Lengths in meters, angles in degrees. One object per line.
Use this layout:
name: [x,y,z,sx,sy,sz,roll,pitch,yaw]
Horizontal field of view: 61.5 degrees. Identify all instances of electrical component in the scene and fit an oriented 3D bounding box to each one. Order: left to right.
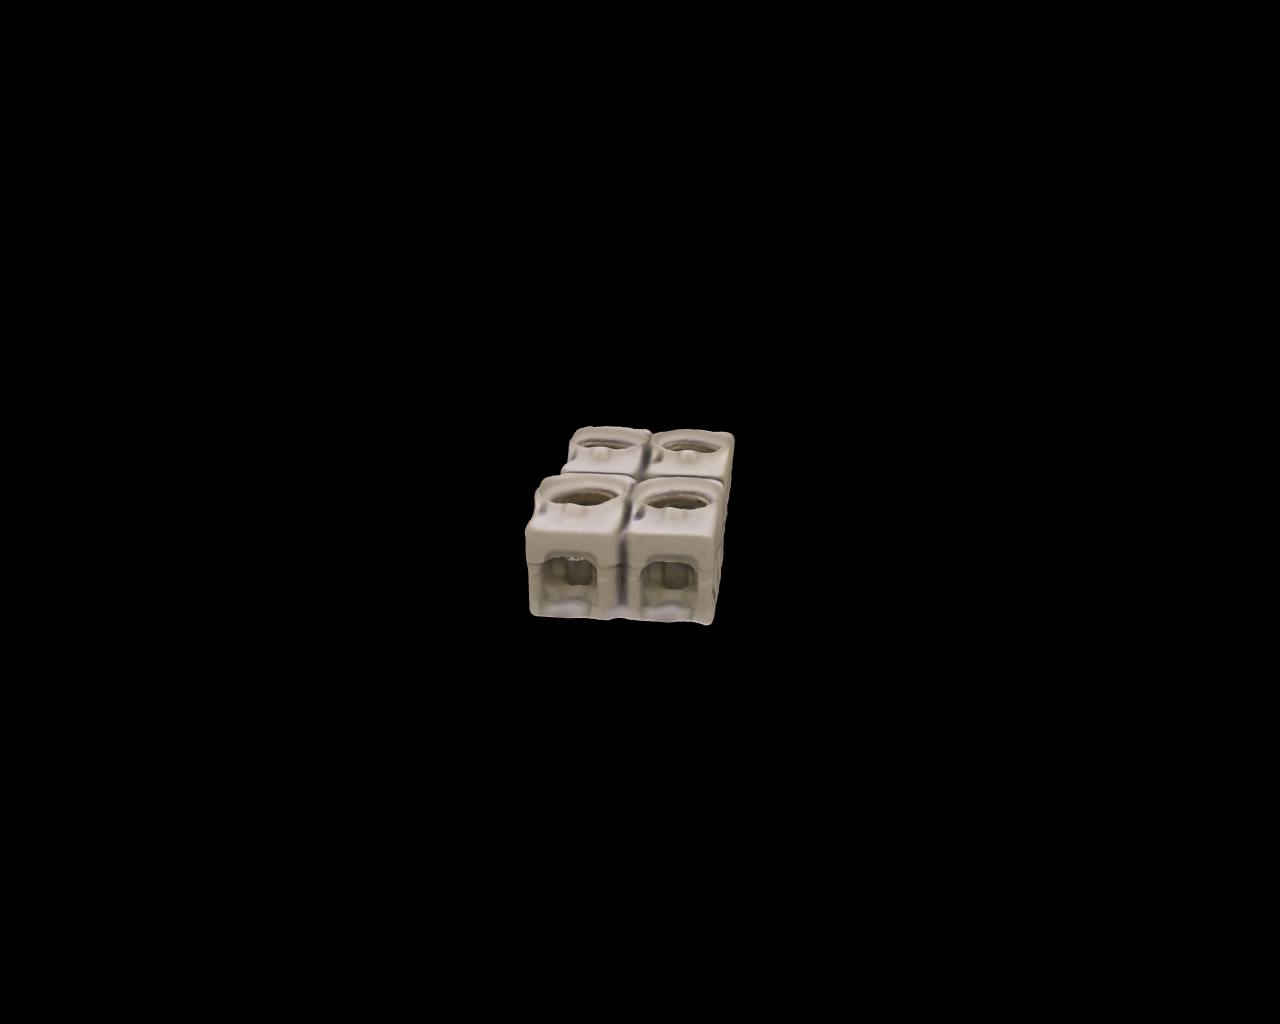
electrical component: [0.001,-0.003,0.650,0.105,0.060,0.186,3,22,7]
